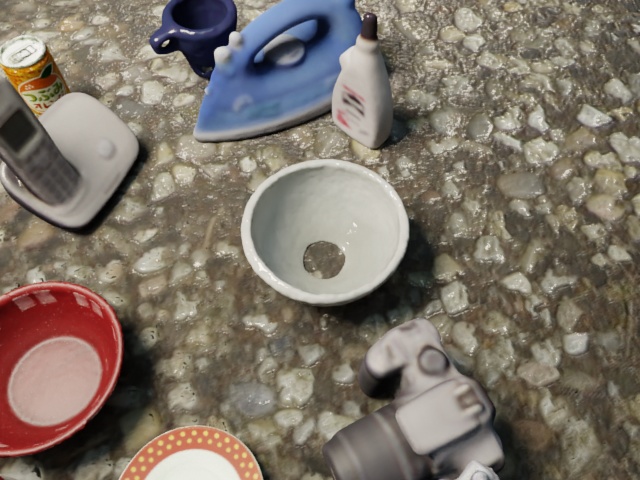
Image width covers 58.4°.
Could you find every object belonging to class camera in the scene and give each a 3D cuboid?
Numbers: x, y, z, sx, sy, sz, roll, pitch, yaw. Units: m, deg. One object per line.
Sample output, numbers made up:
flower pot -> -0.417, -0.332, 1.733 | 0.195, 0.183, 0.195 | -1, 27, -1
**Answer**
camera -> 0.066, 0.154, 0.484 | 0.137, 0.101, 0.143 | -23, 62, -13

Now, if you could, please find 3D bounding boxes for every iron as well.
iron -> -0.048, -0.222, 0.686 | 0.259, 0.141, 0.118 | -33, 64, -18

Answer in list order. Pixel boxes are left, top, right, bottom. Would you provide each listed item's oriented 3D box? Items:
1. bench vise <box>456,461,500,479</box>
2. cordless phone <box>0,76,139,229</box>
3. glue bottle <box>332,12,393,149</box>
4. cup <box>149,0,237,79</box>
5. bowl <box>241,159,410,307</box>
bench vise -> 0.051, 0.228, 0.370 | 0.121, 0.220, 0.207 | 17, 60, 10
cordless phone -> -0.275, -0.113, 0.594 | 0.094, 0.185, 0.148 | 17, 60, 10
glue bottle -> 0.050, -0.181, 0.643 | 0.078, 0.173, 0.037 | 36, 65, 20
cup -> -0.156, -0.247, 0.728 | 0.118, 0.095, 0.091 | -38, 66, -20
bowl -> 0.005, 0.002, 0.590 | 0.167, 0.075, 0.167 | 0, 59, 0
